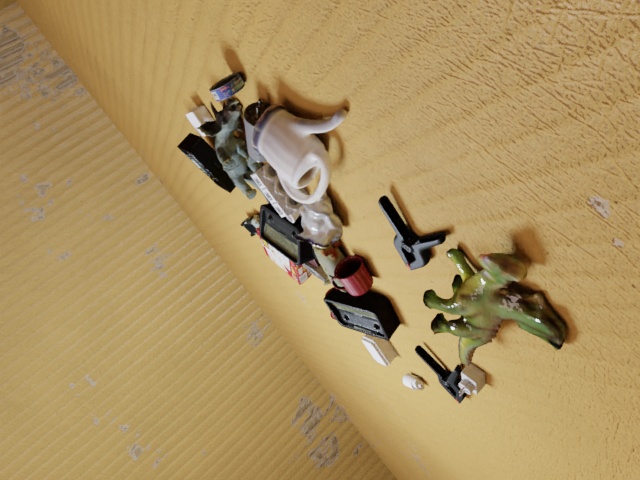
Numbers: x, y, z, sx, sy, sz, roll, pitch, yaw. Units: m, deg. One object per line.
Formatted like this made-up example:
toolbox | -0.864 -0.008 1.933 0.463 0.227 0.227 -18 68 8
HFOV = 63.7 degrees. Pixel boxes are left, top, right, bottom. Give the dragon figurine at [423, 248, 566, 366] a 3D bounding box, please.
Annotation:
dragon figurine | 0.340 0.154 0.985 0.244 0.124 0.402 18 146 44

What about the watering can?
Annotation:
watering can | -0.048 -0.223 1.161 0.226 0.105 0.340 45 147 15

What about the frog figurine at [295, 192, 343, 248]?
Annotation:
frog figurine | 0.004 -0.069 1.369 0.139 0.123 0.157 34 120 58
